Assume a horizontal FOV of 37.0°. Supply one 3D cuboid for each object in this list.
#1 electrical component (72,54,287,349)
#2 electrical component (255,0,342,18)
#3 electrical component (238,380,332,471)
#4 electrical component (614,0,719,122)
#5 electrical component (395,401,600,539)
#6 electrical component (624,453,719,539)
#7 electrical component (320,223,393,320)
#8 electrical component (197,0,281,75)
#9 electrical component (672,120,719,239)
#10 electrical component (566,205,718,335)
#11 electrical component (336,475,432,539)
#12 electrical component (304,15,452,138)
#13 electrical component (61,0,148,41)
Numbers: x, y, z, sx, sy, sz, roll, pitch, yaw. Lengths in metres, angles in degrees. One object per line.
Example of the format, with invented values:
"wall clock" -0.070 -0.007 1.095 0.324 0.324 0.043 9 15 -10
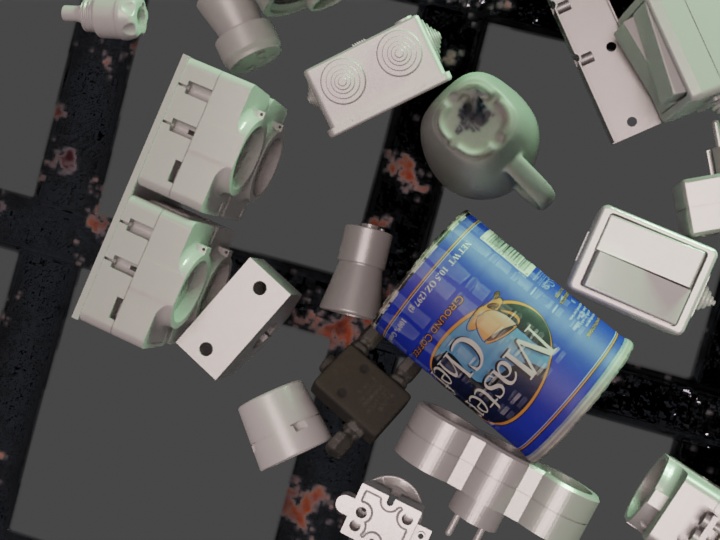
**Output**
"electrical component" -0.116 -0.041 0.745 0.060 0.105 0.186 24 92 8
"electrical component" -0.030 -0.214 0.738 0.108 0.108 0.060 -27 91 7
"electrical component" -0.054 0.109 0.758 0.055 0.055 0.047 -26 81 7
"electrical component" 0.217 -0.142 0.713 0.061 0.061 0.096 -22 85 -5
"electrical component" 0.085 0.154 0.736 0.138 0.052 0.073 28 93 9
"electrical component" 0.210 0.157 0.698 0.056 0.089 0.050 33 93 8
"electrical component" 0.000 0.000 0.760 0.044 0.044 0.065 12 86 9
"electrical component" -0.086 -0.175 0.774 0.045 0.045 0.055 -26 85 7
"electrical component" 0.253 -0.065 0.718 0.083 0.047 0.075 -10 87 8
"electrical component" 0.193 0.003 0.719 0.096 0.061 0.061 24 92 8
"electrical component" 0.018 0.169 0.745 0.066 0.055 0.048 25 92 8
"electrical component" 0.012 -0.133 0.732 0.100 0.099 0.048 -25 98 7
"electrical component" -0.191 -0.188 0.796 0.061 0.035 0.035 5 89 11
